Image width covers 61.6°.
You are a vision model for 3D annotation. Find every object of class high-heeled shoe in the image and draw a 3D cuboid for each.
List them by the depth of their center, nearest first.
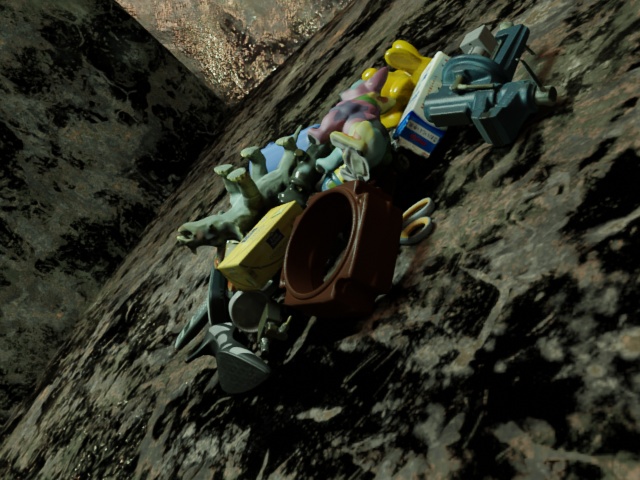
[{"bbox_3d":[-0.137,0.201,0.973,0.249,0.086,0.145,2,20,41],"label":"high-heeled shoe"}]

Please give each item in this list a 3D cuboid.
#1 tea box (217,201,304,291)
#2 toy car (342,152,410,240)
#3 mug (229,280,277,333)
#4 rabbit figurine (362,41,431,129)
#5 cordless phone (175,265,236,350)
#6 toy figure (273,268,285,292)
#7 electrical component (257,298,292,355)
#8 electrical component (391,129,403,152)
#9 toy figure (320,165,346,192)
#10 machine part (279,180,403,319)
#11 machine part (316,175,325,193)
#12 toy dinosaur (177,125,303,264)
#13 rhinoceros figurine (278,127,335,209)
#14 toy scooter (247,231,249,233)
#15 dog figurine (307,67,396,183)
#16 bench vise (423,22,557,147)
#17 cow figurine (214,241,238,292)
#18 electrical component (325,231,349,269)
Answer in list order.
[{"bbox_3d":[-0.098,0.012,0.991,0.098,0.068,0.169,-13,33,54],"label":"tea box"},{"bbox_3d":[0.106,-0.076,0.958,0.089,0.053,0.202,-31,27,51],"label":"toy car"},{"bbox_3d":[-0.132,0.119,1.048,0.109,0.080,0.107,-52,16,-9],"label":"mug"},{"bbox_3d":[0.189,-0.343,1.154,0.173,0.162,0.122,-12,26,29],"label":"rabbit figurine"},{"bbox_3d":[-0.260,0.159,1.215,0.184,0.088,0.147,-47,22,15],"label":"cordless phone"},{"bbox_3d":[-0.071,0.055,1.059,0.155,0.058,0.064,-122,41,-67],"label":"toy figure"},{"bbox_3d":[-0.080,0.148,0.954,0.102,0.045,0.078,-106,31,-67],"label":"electrical component"},{"bbox_3d":[0.172,-0.215,1.107,0.063,0.021,0.094,-38,24,24],"label":"electrical component"},{"bbox_3d":[0.062,-0.120,1.081,0.180,0.089,0.082,-50,28,18],"label":"toy figure"},{"bbox_3d":[0.027,0.017,0.842,0.201,0.087,0.201,-14,59,53],"label":"machine part"},{"bbox_3d":[0.050,-0.176,1.195,0.243,0.079,0.079,-38,24,25],"label":"machine part"},{"bbox_3d":[-0.116,-0.098,1.153,0.131,0.192,0.405,7,33,38],"label":"toy dinosaur"},{"bbox_3d":[-0.026,-0.141,1.106,0.190,0.073,0.112,-63,0,-27],"label":"rhinoceros figurine"},{"bbox_3d":[-0.096,-0.068,1.272,0.184,0.075,0.135,-32,21,-11],"label":"toy scooter"},{"bbox_3d":[0.088,-0.216,0.978,0.192,0.108,0.219,22,62,39],"label":"dog figurine"},{"bbox_3d":[0.284,-0.265,0.861,0.224,0.128,0.240,-3,54,57],"label":"bench vise"},{"bbox_3d":[-0.169,0.041,1.209,0.195,0.127,0.085,43,125,53],"label":"cow figurine"},{"bbox_3d":[-0.002,-0.003,1.035,0.115,0.058,0.134,-50,23,-9],"label":"electrical component"}]
